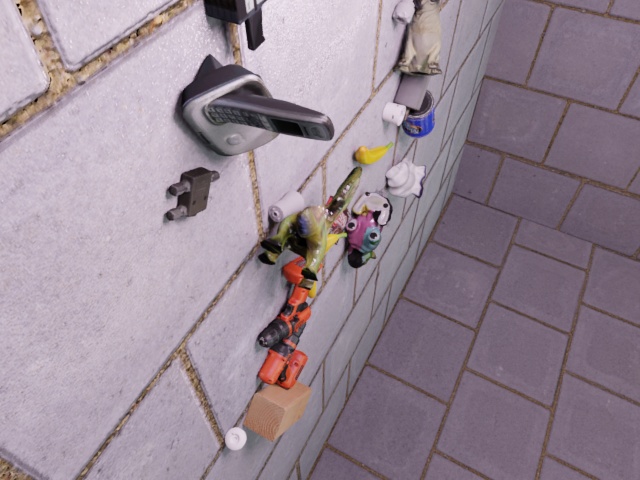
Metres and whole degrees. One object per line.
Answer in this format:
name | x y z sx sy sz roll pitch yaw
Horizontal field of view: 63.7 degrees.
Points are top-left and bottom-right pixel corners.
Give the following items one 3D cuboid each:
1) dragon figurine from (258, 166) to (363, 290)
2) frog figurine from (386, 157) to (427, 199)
dragon figurine | 0.003 -0.048 0.956 0.247 0.122 0.403 -57 180 -24
frog figurine | 0.270 -0.209 1.734 0.159 0.125 0.135 3 123 -34
